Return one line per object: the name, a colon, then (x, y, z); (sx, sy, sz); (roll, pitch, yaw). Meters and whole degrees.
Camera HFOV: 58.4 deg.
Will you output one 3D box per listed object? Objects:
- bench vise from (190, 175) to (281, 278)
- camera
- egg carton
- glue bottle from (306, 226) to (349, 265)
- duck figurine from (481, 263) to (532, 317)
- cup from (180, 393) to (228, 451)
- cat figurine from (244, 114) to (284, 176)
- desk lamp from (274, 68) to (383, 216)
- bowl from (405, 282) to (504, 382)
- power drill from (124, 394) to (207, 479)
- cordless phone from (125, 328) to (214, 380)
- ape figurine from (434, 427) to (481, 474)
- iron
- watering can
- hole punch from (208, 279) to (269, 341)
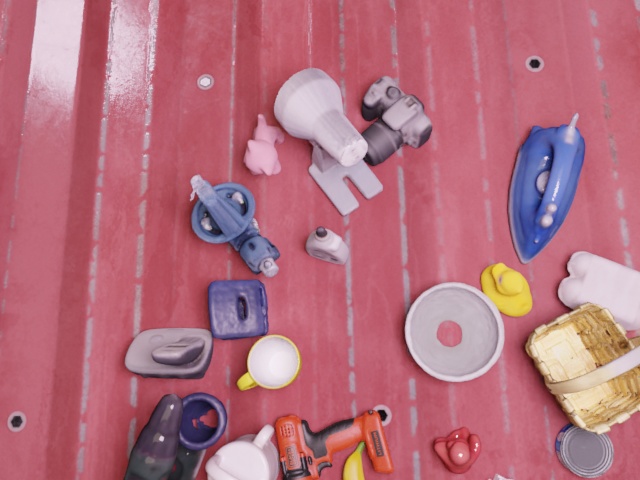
bench vise: (-0.143, -0.035, 0.994); (0.207, 0.220, 0.121); (31, 81, 11)
camera: (0.122, -0.219, 1.080); (0.137, 0.101, 0.143); (-41, 77, -6)
egg carton: (0.496, 0.089, 0.995); (0.150, 0.069, 0.107); (21, 79, 9)
glue bottle: (0.009, 0.004, 0.998); (0.078, 0.173, 0.037); (18, 79, 9)
duck figurine: (0.332, 0.083, 1.000); (0.077, 0.086, 0.104); (-35, 77, -4)
cup: (-0.209, 0.304, 0.983); (0.117, 0.095, 0.092); (17, 79, 8)
cat figurine: (-0.109, -0.173, 1.077); (0.067, 0.118, 0.128); (0, 77, 5)
desk lamp: (0.022, -0.174, 1.018); (0.118, 0.213, 0.203); (-36, 77, -4)
bowl: (0.229, 0.162, 0.995); (0.167, 0.075, 0.167); (-1, 77, 4)
power drill: (-0.250, 0.354, 0.916); (0.075, 0.208, 0.230); (18, 79, 9)
cordless phone: (-0.267, 0.189, 0.968); (0.147, 0.185, 0.094); (-3, 76, 4)
ape figurine: (0.228, 0.348, 0.942); (0.077, 0.092, 0.076); (10, 78, 7)
iron: (0.405, -0.091, 1.008); (0.118, 0.141, 0.258); (15, 78, 8)
watering can: (-0.128, 0.378, 0.909); (0.101, 0.194, 0.173); (9, 77, 7)
hole punch: (-0.144, 0.122, 1.023); (0.101, 0.091, 0.108); (-8, 76, 3)
